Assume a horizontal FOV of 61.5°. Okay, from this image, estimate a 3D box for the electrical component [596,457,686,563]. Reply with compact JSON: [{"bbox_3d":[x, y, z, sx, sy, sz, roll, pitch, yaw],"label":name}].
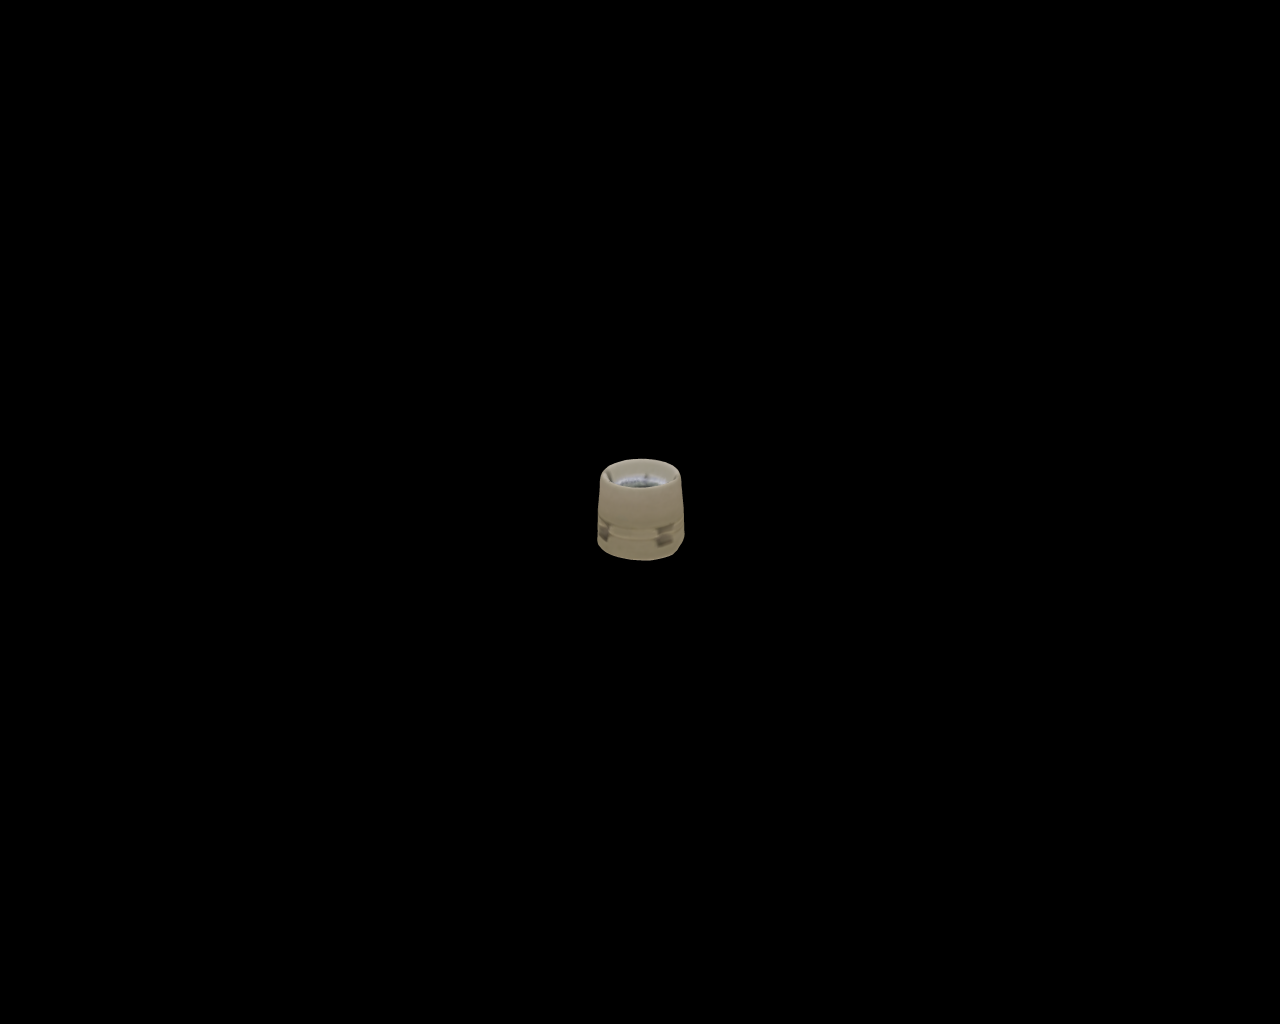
[{"bbox_3d":[0.001,-0.003,0.650,0.055,0.047,0.055,0,25,0],"label":"electrical component"}]
